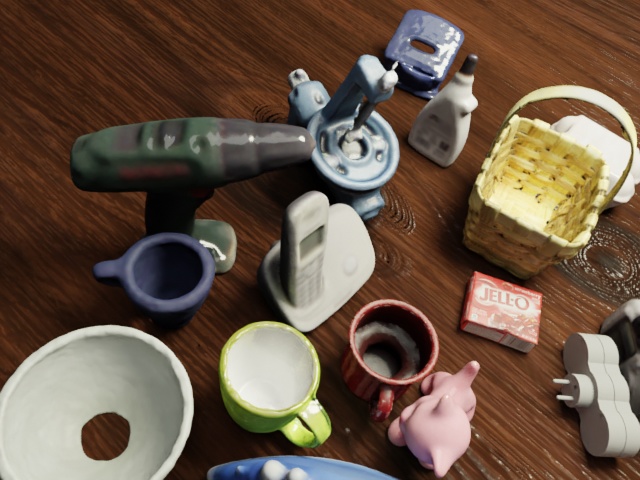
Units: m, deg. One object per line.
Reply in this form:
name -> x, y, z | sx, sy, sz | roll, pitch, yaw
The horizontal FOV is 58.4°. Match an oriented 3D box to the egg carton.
egg carton -> 0.397, -0.116, 0.845 | 0.150, 0.069, 0.107 | 35, 57, 13

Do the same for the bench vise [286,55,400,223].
bench vise -> 0.016, -0.148, 0.695 | 0.207, 0.220, 0.122 | 39, 57, 15

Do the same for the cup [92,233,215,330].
cup -> -0.170, 0.053, 0.596 | 0.118, 0.095, 0.091 | 2, 56, -10

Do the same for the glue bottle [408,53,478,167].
glue bottle -> 0.178, -0.180, 0.779 | 0.078, 0.173, 0.037 | 38, 57, 15

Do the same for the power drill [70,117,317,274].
power drill -> -0.131, -0.048, 0.603 | 0.230, 0.208, 0.075 | 1, 56, -11

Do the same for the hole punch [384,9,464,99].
hole punch -> 0.161, -0.293, 0.904 | 0.108, 0.091, 0.101 | 26, 55, 7

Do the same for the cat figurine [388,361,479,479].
cat figurine -> 0.120, 0.171, 0.561 | 0.067, 0.118, 0.128 | 36, 57, 13

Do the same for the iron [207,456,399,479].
iron -> 0.023, 0.233, 0.483 | 0.258, 0.141, 0.119 | 21, 54, 3

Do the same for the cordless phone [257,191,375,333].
cordless phone -> 0.006, 0.002, 0.611 | 0.094, 0.185, 0.148 | 39, 57, 15

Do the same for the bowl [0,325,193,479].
bowl -> -0.200, 0.168, 0.523 | 0.167, 0.075, 0.167 | 6, 55, -8

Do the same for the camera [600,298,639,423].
camera -> 0.415, 0.142, 0.653 | 0.137, 0.101, 0.143 | 9, 55, -6
